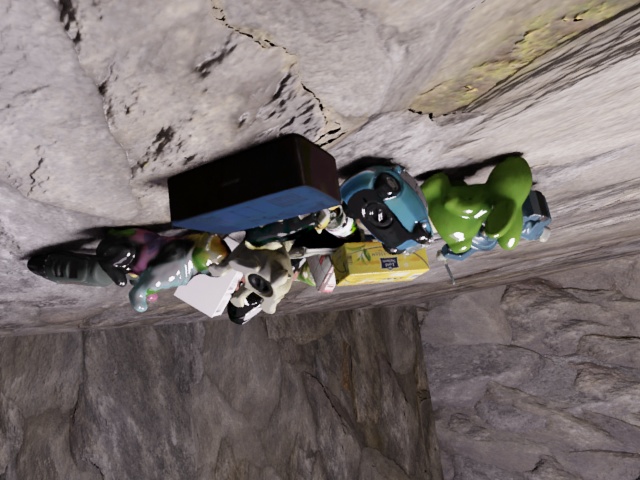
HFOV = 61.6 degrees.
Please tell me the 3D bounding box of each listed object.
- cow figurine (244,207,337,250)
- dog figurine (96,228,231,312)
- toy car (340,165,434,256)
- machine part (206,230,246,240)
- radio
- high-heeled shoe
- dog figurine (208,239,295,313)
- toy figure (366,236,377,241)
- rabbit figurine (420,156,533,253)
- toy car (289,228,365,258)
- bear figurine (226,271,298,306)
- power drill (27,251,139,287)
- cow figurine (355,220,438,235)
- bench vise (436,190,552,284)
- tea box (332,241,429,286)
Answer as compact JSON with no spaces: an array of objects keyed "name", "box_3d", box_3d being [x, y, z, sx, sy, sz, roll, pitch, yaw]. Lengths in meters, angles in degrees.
[{"name":"cow figurine","box_3d":[-0.044,-0.036,0.882,0.167,0.098,0.068,-6,161,-3]},{"name":"dog figurine","box_3d":[-0.272,0.016,0.990,0.219,0.191,0.108,-38,-177,1]},{"name":"toy car","box_3d":[0.116,-0.059,0.837,0.109,0.161,0.103,-34,-164,52]},{"name":"machine part","box_3d":[-0.159,-0.031,0.917,0.084,0.039,0.139,34,-163,24]},{"name":"radio","box_3d":[-0.091,-0.069,0.765,0.230,0.073,0.131,-12,168,28]},{"name":"high-heeled shoe","box_3d":[-0.096,0.084,1.159,0.249,0.086,0.145,-33,149,-28]},{"name":"dog figurine","box_3d":[-0.079,0.021,0.957,0.173,0.190,0.121,7,133,36]},{"name":"toy figure","box_3d":[0.093,0.013,1.292,0.154,0.058,0.064,7,122,-46]},{"name":"rabbit figurine","box_3d":[0.265,-0.064,0.871,0.170,0.159,0.121,-33,146,30]},{"name":"toy car","box_3d":[-0.002,-0.003,1.108,0.202,0.073,0.056,-3,163,-18]},{"name":"bear figurine","box_3d":[-0.135,0.069,1.218,0.196,0.120,0.132,1,-156,-14]},{"name":"power drill","box_3d":[-0.458,0.058,1.115,0.232,0.086,0.207,1,170,38]},{"name":"cow figurine","box_3d":[0.153,-0.043,0.997,0.195,0.085,0.127,1,171,-25]},{"name":"bench vise","box_3d":[0.331,-0.019,1.076,0.223,0.129,0.240,8,145,-26]},{"name":"tea box","box_3d":[0.119,0.045,1.076,0.170,0.068,0.098,-1,162,-17]}]
